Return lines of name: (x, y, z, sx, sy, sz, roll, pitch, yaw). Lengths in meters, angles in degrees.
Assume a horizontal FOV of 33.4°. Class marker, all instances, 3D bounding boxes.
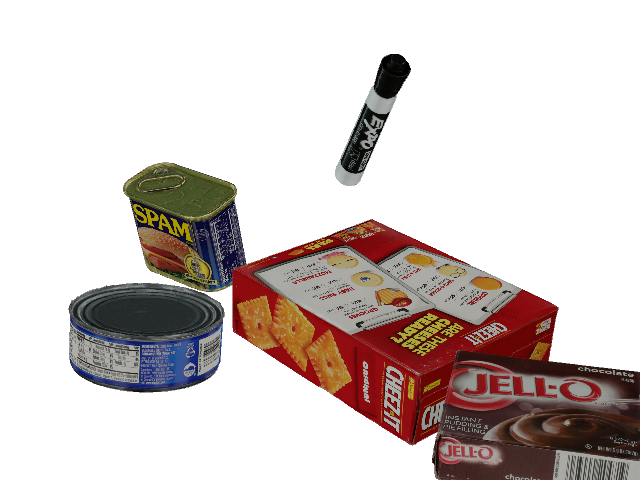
marker: (0.033, -0.077, 0.687, 0.020, 0.020, 0.121, 0, -32, -16)

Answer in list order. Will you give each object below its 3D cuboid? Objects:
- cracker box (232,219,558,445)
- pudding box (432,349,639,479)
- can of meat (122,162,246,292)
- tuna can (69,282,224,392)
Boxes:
cracker box: (0.055, 0.066, 0.869, 0.163, 0.072, 0.214, -20, 33, -38)
pudding box: (0.127, 0.106, 0.615, 0.113, 0.039, 0.090, 8, 28, 11)
can of meat: (-0.115, -0.010, 0.922, 0.102, 0.084, 0.057, 20, 43, 33)
tuna can: (-0.097, 0.053, 0.598, 0.086, 0.034, 0.086, 4, 16, -1)
